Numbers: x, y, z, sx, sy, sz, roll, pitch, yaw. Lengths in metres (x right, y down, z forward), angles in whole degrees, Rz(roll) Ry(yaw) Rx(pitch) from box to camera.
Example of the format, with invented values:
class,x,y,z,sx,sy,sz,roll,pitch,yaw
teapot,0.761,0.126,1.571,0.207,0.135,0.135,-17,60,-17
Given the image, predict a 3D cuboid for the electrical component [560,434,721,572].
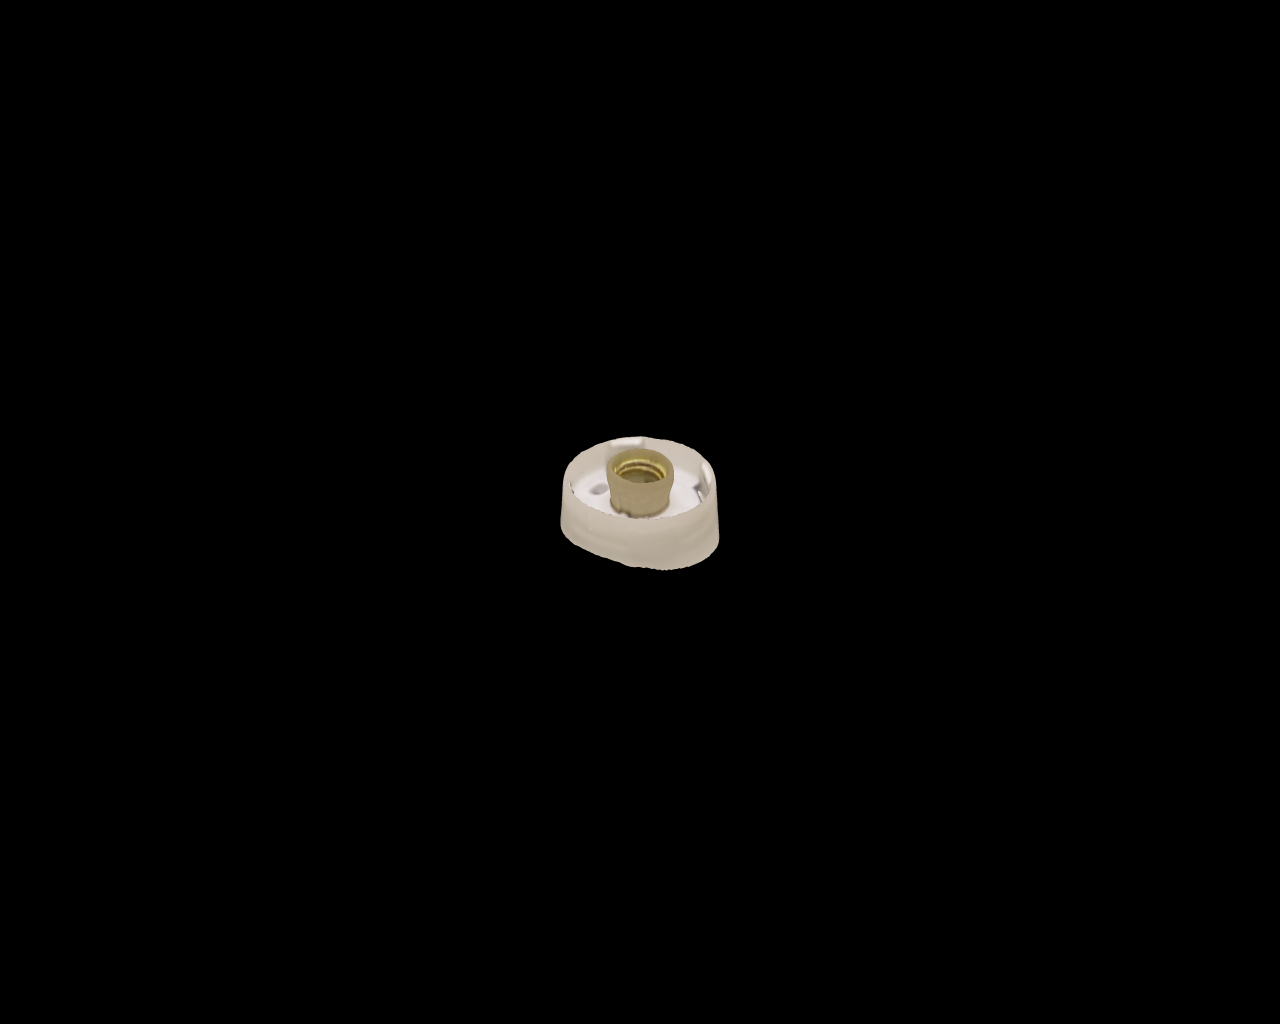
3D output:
class,x,y,z,sx,sy,sz,roll,pitch,yaw
electrical component,0.001,-0.003,0.650,0.099,0.064,0.099,0,36,0
